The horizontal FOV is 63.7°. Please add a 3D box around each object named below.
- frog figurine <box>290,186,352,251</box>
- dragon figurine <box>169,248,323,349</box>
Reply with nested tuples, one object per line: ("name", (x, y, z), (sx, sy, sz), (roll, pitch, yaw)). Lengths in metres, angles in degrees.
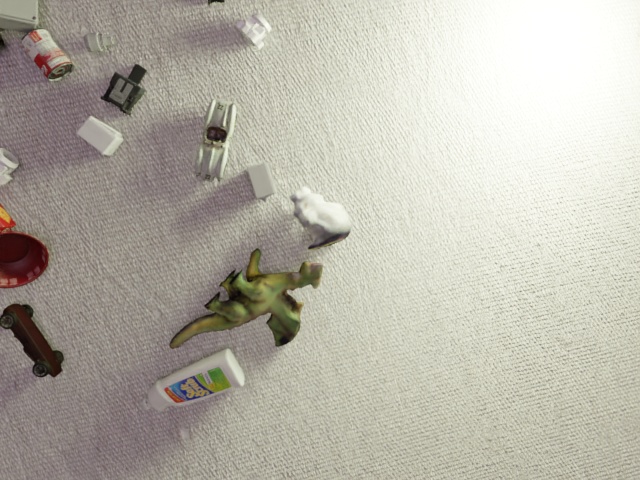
("frog figurine", (0.004, -0.064, 1.271), (0.138, 0.121, 0.160), (-17, 86, -37))
("dragon figurine", (-0.155, 0.182, 1.281), (0.241, 0.124, 0.408), (42, 99, -15))
